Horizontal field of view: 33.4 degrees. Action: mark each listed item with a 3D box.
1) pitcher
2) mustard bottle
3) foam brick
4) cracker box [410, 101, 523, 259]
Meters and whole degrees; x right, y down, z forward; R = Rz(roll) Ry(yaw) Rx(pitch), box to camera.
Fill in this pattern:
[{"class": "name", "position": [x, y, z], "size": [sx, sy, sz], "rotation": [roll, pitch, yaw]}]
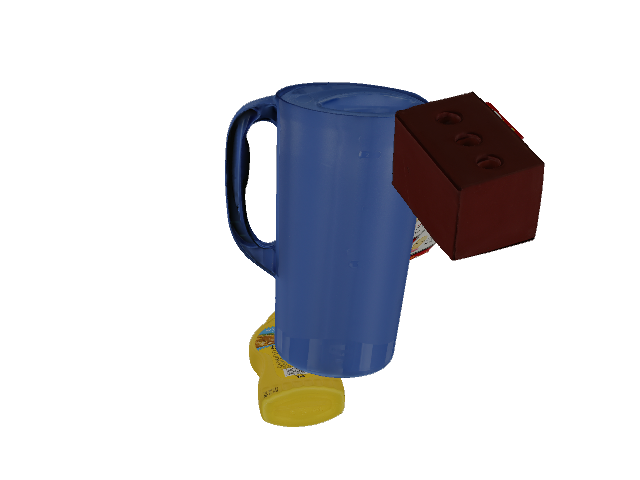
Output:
[{"class": "pitcher", "position": [0.010, -0.011, 0.918], "size": [0.149, 0.243, 0.144], "rotation": [21, 25, 39]}, {"class": "mustard bottle", "position": [-0.035, 0.139, 1.259], "size": [0.096, 0.058, 0.192], "rotation": [-7, 30, -8]}, {"class": "foam brick", "position": [0.079, -0.036, 0.587], "size": [0.053, 0.051, 0.078], "rotation": [-16, 43, -18]}, {"class": "cracker box", "position": [0.114, -0.054, 1.238], "size": [0.163, 0.072, 0.214], "rotation": [-22, -25, -47]}]
